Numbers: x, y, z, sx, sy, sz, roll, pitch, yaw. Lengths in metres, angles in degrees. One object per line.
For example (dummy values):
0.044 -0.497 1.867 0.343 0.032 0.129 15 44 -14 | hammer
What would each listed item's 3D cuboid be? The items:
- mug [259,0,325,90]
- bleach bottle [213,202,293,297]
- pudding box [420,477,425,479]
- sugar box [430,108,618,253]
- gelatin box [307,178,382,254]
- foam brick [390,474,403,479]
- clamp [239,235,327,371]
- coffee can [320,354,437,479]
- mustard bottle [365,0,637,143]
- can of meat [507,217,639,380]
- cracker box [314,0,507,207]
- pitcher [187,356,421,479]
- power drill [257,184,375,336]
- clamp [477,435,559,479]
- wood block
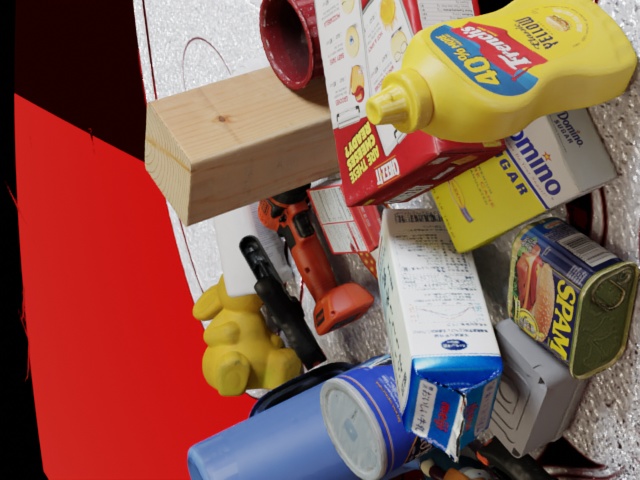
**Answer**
-0.005 -0.205 0.992 0.117 0.081 0.093 62 153 14 | mug
-0.099 -0.063 1.286 0.102 0.068 0.251 -25 -77 -72 | bleach bottle
0.136 0.320 1.134 0.090 0.039 0.113 -108 11 -63 | pudding box
0.150 -0.057 0.849 0.093 0.048 0.176 66 155 6 | sugar box
0.028 -0.025 1.056 0.089 0.030 0.073 -4 110 66 | gelatin box
0.056 0.261 1.259 0.078 0.052 0.051 38 141 45 | foam brick
-0.038 0.081 1.188 0.171 0.039 0.120 58 -173 -19 | clamp
0.085 0.155 1.023 0.103 0.140 0.103 43 144 42 | coffee can
0.112 -0.111 0.713 0.096 0.191 0.058 52 150 29 | mustard bottle
0.193 0.043 0.830 0.084 0.057 0.102 43 144 45 | can of meat
0.065 -0.150 0.861 0.164 0.072 0.214 152 111 -64 | cracker box
-0.020 0.224 1.161 0.145 0.242 0.149 68 162 6 | pitcher
-0.008 0.001 1.162 0.184 0.057 0.188 115 132 -71 | power drill
0.210 0.240 0.941 0.164 0.036 0.210 55 171 -25 | clamp
-0.055 -0.102 1.024 0.091 0.205 0.090 53 150 30 | wood block
